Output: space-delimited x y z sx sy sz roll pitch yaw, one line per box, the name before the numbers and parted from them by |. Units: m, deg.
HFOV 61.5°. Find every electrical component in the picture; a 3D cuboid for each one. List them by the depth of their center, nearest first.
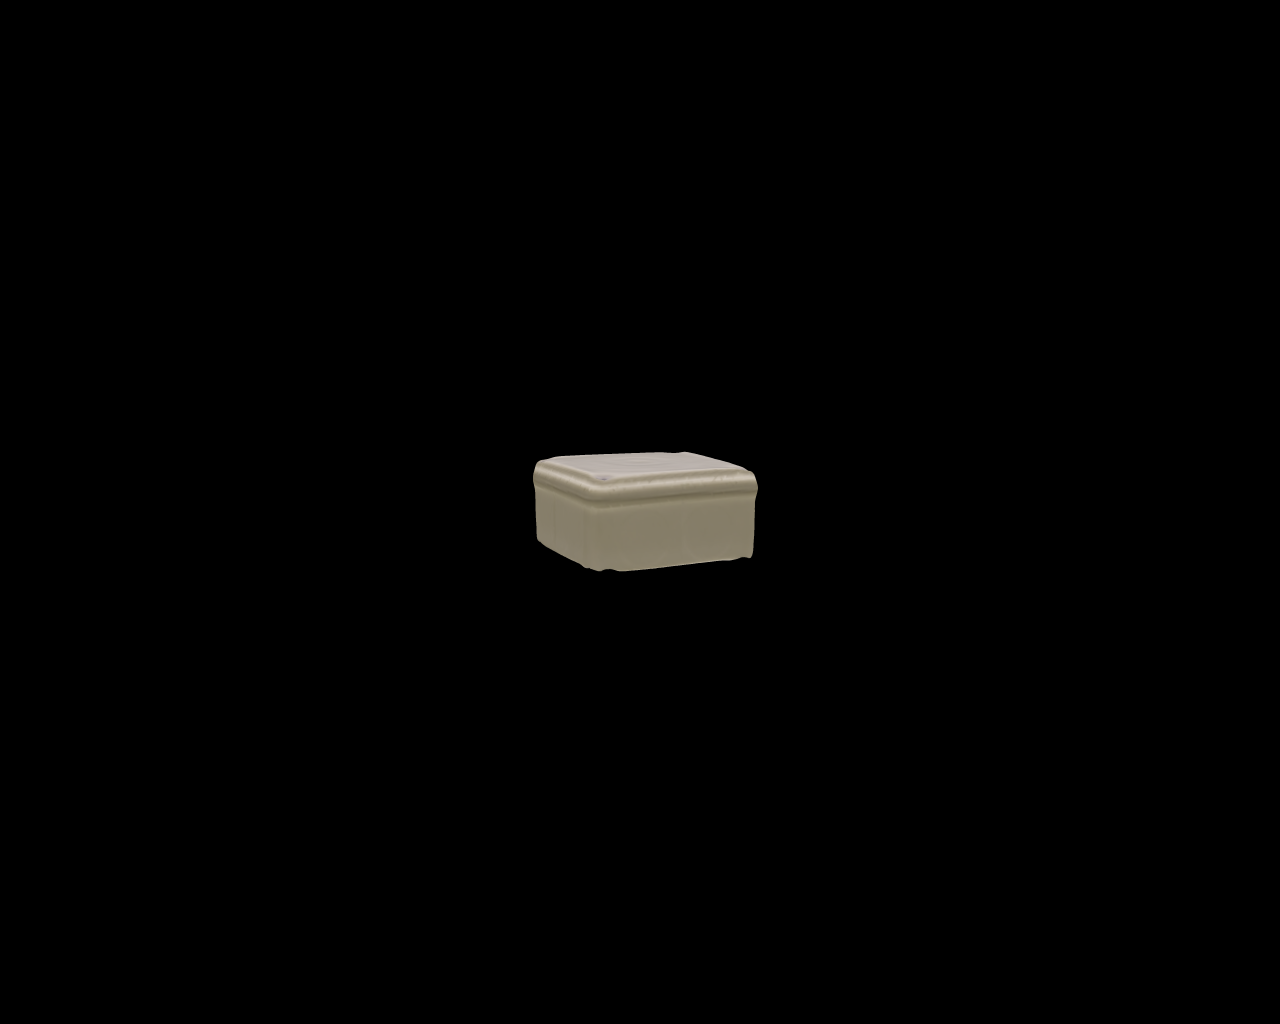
electrical component | 0.001 -0.003 0.650 0.109 0.056 0.109 -4 10 -23
